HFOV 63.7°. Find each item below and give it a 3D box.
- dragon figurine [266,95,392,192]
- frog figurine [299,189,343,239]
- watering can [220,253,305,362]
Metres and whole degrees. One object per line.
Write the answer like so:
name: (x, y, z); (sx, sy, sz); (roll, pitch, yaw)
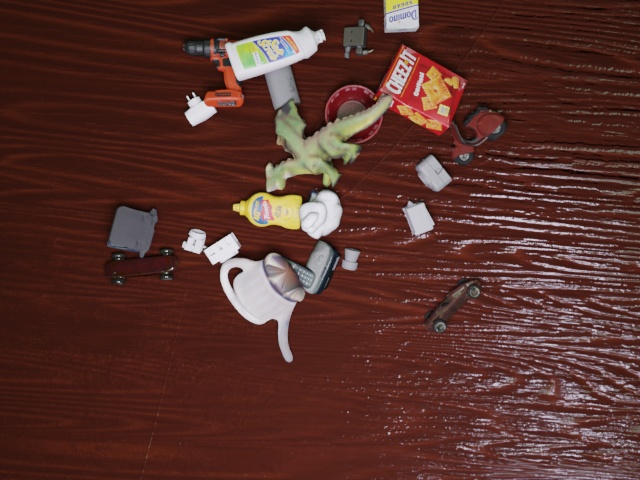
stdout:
dragon figurine: (-0.014, -0.276, 1.378); (0.242, 0.124, 0.404); (34, 113, -4)
frog figurine: (0.004, -0.071, 1.405); (0.122, 0.160, 0.137); (30, 94, -6)
watering can: (-0.130, 0.176, 1.434); (0.221, 0.106, 0.346); (-34, 99, 32)
